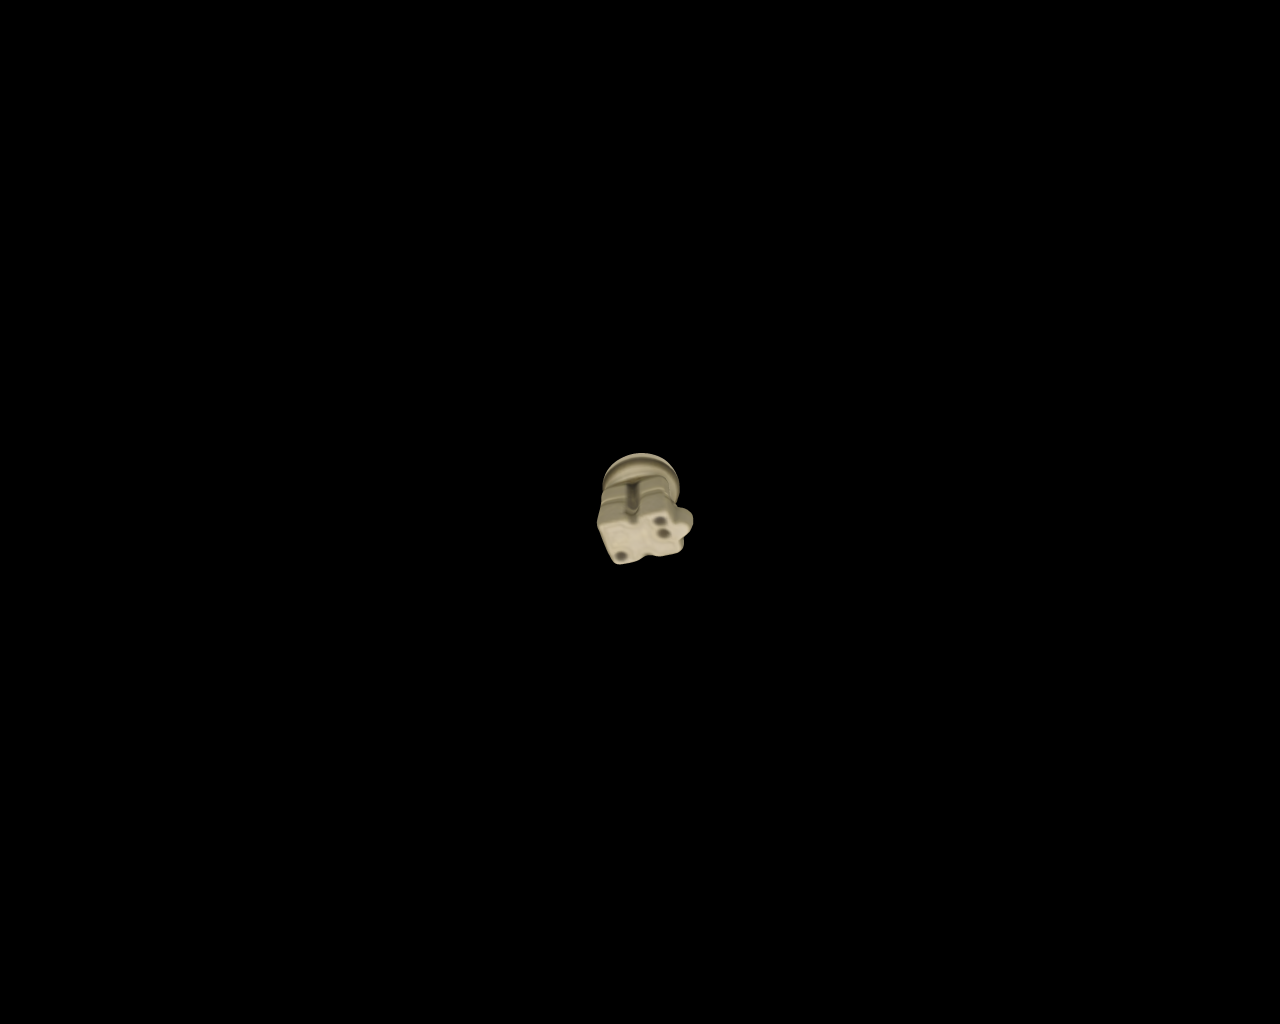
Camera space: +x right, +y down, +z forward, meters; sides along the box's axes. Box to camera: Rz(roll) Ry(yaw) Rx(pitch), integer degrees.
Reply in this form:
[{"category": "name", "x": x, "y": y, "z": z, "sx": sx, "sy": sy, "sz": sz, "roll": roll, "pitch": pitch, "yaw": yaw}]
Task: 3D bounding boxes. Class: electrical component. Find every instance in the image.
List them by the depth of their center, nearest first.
[{"category": "electrical component", "x": 0.001, "y": -0.003, "z": 0.650, "sx": 0.066, "sy": 0.048, "sz": 0.055, "roll": -12, "pitch": 40, "yaw": 10}]
